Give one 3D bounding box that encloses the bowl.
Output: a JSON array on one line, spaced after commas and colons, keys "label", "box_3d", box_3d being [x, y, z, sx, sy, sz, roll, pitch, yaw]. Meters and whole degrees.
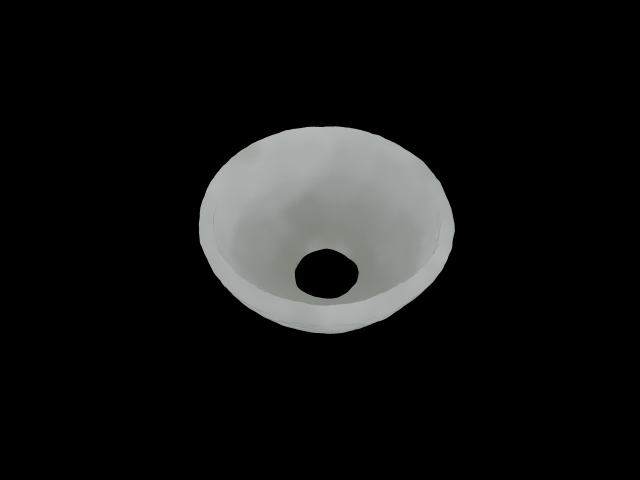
[{"label": "bowl", "box_3d": [0.004, 0.001, 0.400, 0.167, 0.075, 0.167, 0, 52, 0]}]
